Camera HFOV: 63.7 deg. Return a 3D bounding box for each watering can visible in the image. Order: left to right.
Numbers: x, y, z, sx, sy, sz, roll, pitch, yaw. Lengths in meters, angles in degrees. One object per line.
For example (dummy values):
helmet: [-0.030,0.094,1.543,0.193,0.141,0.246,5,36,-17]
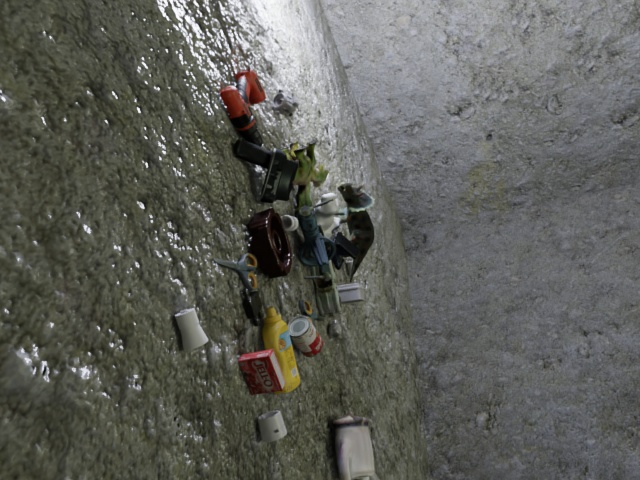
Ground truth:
watering can: [0.115,0.643,1.537,0.103,0.229,0.342,-14,-26,16]

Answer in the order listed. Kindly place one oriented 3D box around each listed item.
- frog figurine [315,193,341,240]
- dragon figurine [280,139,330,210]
frog figurine: [0.005,-0.086,1.699,0.124,0.156,0.139,28,58,36]
dragon figurine: [-0.062,-0.183,1.636,0.122,0.239,0.418,-1,24,24]
